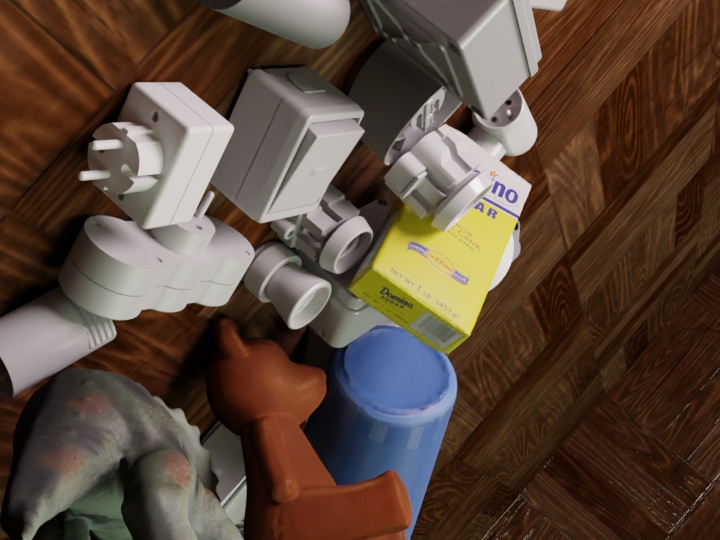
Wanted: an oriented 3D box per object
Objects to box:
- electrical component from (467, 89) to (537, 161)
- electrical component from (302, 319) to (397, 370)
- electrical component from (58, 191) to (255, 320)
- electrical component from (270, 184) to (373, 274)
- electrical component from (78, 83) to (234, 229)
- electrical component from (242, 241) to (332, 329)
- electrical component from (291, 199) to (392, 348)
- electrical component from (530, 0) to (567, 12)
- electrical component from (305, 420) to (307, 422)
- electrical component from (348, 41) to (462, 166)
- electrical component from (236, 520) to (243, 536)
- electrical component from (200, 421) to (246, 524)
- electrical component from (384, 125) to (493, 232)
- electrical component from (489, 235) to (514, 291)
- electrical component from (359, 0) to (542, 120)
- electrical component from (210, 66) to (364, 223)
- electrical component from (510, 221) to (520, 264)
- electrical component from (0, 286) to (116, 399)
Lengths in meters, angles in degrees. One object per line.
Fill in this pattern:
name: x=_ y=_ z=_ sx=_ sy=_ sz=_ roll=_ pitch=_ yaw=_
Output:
electrical component: x=0.117 y=-0.118 z=0.946 sx=0.079 sy=0.043 sz=0.077 roll=-50 pitch=159 yaw=3
electrical component: x=0.003 y=0.065 z=1.004 sx=0.096 sy=0.061 sz=0.061 roll=-35 pitch=154 yaw=-33
electrical component: x=-0.112 y=-0.018 z=0.651 sx=0.073 sy=0.052 sz=0.138 roll=-57 pitch=158 yaw=20
electrical component: x=-0.024 y=-0.030 z=0.800 sx=0.066 sy=0.055 sz=0.048 roll=-31 pitch=152 yaw=-40
electrical component: x=-0.118 y=-0.060 z=0.574 sx=0.077 sy=0.047 sz=0.065 roll=-16 pitch=141 yaw=-57
electrical component: x=-0.056 y=0.011 z=0.806 sx=0.045 sy=0.055 sz=0.045 roll=-41 pitch=157 yaw=-21
electrical component: x=0.000 y=0.000 z=0.868 sx=0.113 sy=0.078 sz=0.057 roll=-31 pitch=155 yaw=-40
electrical component: x=0.106 y=-0.221 z=0.678 sx=0.048 sy=0.099 sz=0.099 roll=-6 pitch=134 yaw=-43
electrical component: x=-0.004 y=0.137 z=1.133 sx=0.083 sy=0.047 sz=0.075 roll=-13 pitch=139 yaw=-57
electrical component: x=0.039 y=-0.121 z=0.758 sx=0.099 sy=0.064 sz=0.099 roll=-41 pitch=158 yaw=-21
electrical component: x=-0.141 y=0.288 z=1.099 sx=0.096 sy=0.061 sz=0.062 roll=-54 pitch=159 yaw=10
electrical component: x=-0.113 y=0.172 z=0.958 sx=0.096 sy=0.062 sz=0.061 roll=-50 pitch=159 yaw=3
electrical component: x=0.061 y=-0.066 z=0.796 sx=0.058 sy=0.057 sz=0.078 roll=-48 pitch=172 yaw=37
electrical component: x=0.082 y=-0.029 z=0.952 sx=0.099 sy=0.099 sz=0.064 roll=-48 pitch=153 yaw=-4
electrical component: x=0.050 y=-0.159 z=0.656 sx=0.056 sy=0.109 sz=0.108 roll=-46 pitch=159 yaw=-1
electrical component: x=-0.048 y=-0.072 z=0.675 sx=0.062 sy=0.061 sz=0.096 roll=-18 pitch=142 yaw=-54
electrical component: x=0.091 y=-0.014 z=1.023 sx=0.113 sy=0.078 sz=0.057 roll=-43 pitch=155 yaw=-17
electrical component: x=-0.179 y=0.036 z=0.624 sx=0.081 sy=0.043 sz=0.043 roll=-33 pitch=153 yaw=-37
